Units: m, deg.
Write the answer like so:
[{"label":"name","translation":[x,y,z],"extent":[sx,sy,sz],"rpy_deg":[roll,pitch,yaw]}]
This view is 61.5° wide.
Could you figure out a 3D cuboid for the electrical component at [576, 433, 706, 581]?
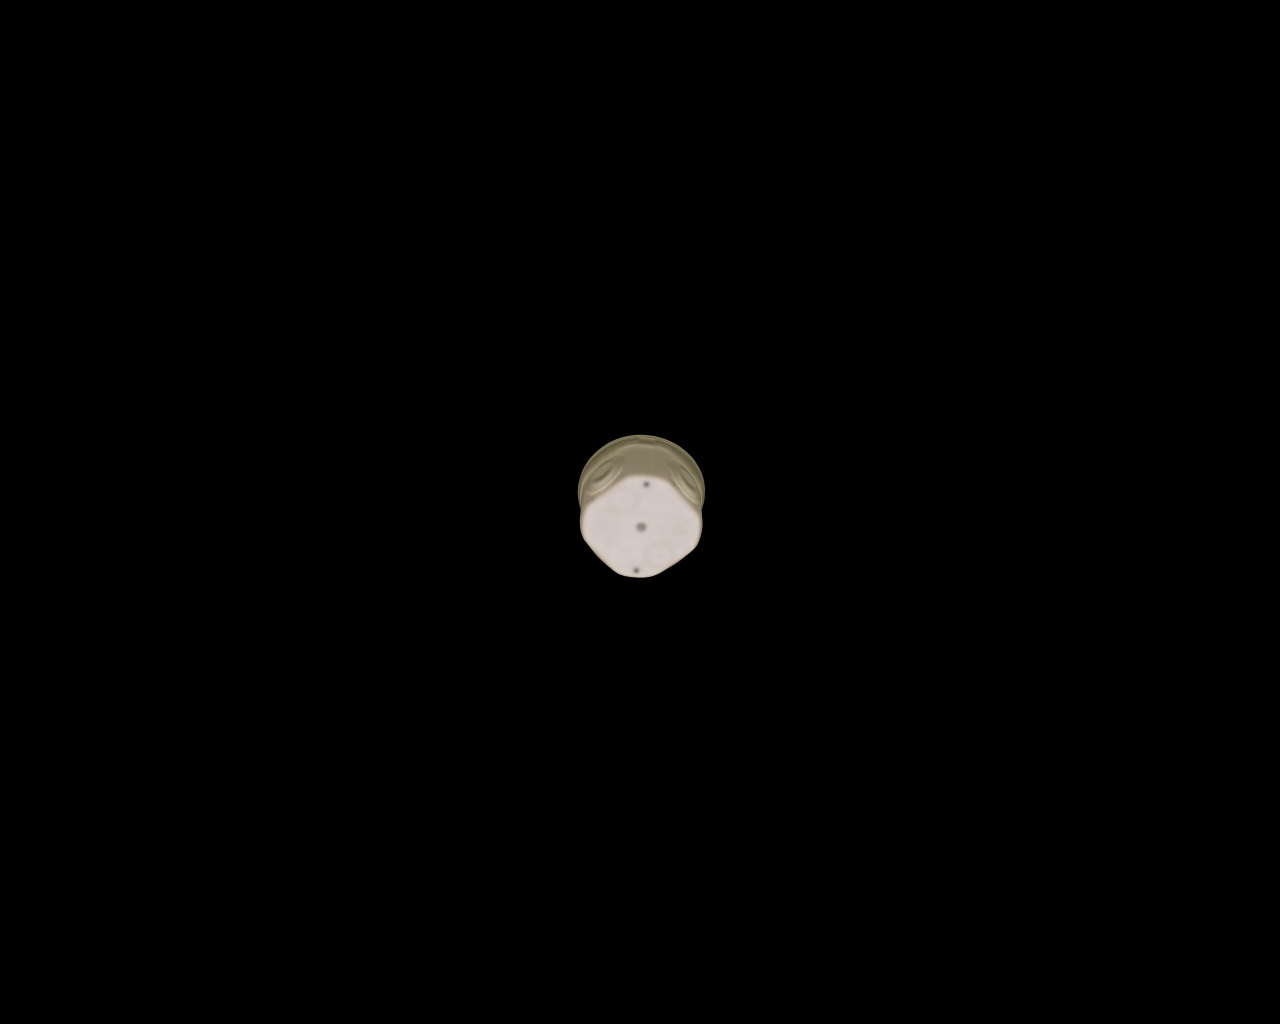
[{"label":"electrical component","translation":[0.001,-0.003,0.650],"extent":[0.080,0.080,0.051],"rpy_deg":[0,30,0]}]
